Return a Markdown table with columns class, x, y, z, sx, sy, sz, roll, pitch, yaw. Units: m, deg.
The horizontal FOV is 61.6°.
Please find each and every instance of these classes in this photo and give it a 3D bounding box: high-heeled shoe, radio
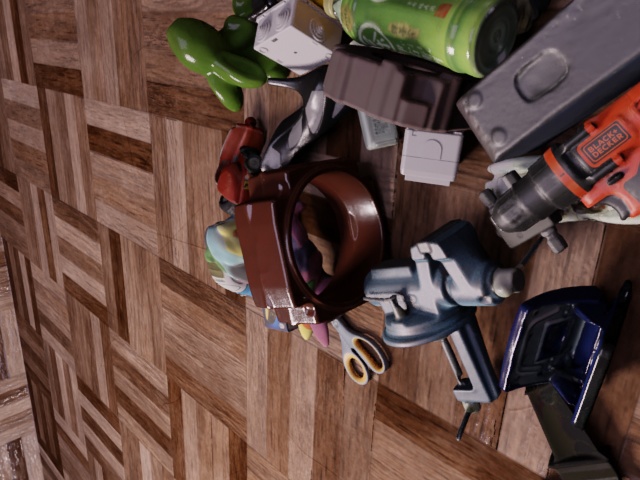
| class | x | y | z | sx | sy | sz | roll | pitch | yaw |
| --- | --- | --- | --- | --- | --- | --- | --- | --- | --- |
| high-heeled shoe | -0.008 | -0.141 | 0.792 | 0.145 | 0.086 | 0.248 | 12 | 135 | 11 |
| radio | 0.237 | -0.159 | 0.459 | 0.229 | 0.131 | 0.073 | -41 | 75 | 45 |

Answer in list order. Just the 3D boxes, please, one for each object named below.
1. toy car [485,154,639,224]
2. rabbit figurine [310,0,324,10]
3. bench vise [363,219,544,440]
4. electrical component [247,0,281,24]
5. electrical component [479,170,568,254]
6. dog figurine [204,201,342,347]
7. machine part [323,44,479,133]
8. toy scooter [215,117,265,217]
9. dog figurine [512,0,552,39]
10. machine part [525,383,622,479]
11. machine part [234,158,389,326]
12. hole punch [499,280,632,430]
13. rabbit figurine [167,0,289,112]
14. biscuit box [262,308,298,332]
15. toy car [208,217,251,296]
| class | x | y | z | sx | sy | sz | roll | pitch | yaw |
| --- | --- | --- | --- | --- | --- | --- | --- | --- | --- |
| toy car | 0.256 | -0.052 | 0.529 | 0.202 | 0.056 | 0.073 | 0 | 103 | 46 |
| rabbit figurine | 0.027 | -0.353 | 0.654 | 0.162 | 0.122 | 0.173 | 47 | 146 | 13 |
| bench vise | 0.160 | 0.099 | 0.633 | 0.224 | 0.129 | 0.240 | -15 | 102 | 43 |
| electrical component | -0.060 | -0.357 | 0.746 | 0.048 | 0.075 | 0.119 | -9 | 84 | 46 |
| electrical component | 0.204 | -0.021 | 0.541 | 0.094 | 0.021 | 0.063 | 57 | 141 | 10 |
| dog figurine | -0.055 | 0.059 | 0.790 | 0.108 | 0.191 | 0.219 | -8 | 101 | 63 |
| machine part | 0.093 | -0.168 | 0.583 | 0.180 | 0.179 | 0.056 | 32 | 121 | 36 |
| toy scooter | -0.124 | -0.124 | 0.874 | 0.135 | 0.075 | 0.184 | -67 | 25 | 21 |
| dog figurine | 0.201 | -0.299 | 0.493 | 0.172 | 0.121 | 0.190 | -10 | 109 | 51 |
| machine part | 0.278 | 0.218 | 0.608 | 0.084 | 0.039 | 0.139 | -33 | 80 | 52 |
| machine part | -0.001 | -0.002 | 0.708 | 0.087 | 0.201 | 0.201 | -3 | 101 | 44 |
| hole punch | 0.248 | 0.107 | 0.543 | 0.092 | 0.116 | 0.142 | 19 | 118 | 34 |
| rabbit figurine | -0.139 | -0.270 | 0.789 | 0.121 | 0.170 | 0.159 | -34 | 77 | 47 |
| biscuit box | -0.068 | 0.048 | 0.898 | 0.063 | 0.059 | 0.202 | 1 | 103 | 47 |
| toy car | -0.148 | 0.032 | 0.949 | 0.109 | 0.103 | 0.161 | 11 | 108 | 45 |
